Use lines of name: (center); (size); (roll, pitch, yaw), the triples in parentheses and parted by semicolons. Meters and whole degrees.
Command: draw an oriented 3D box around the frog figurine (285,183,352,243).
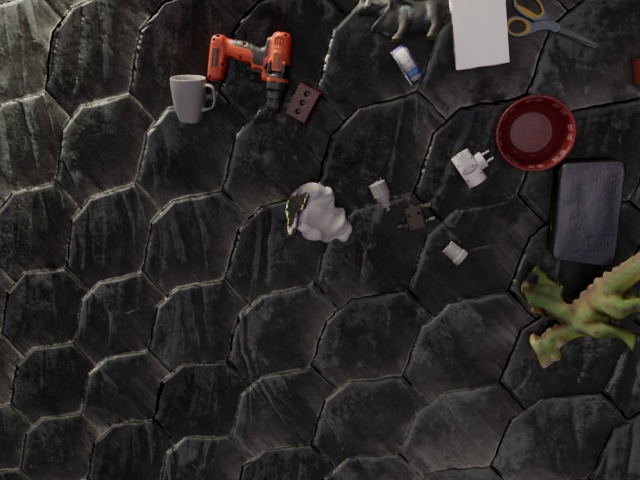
frog figurine: (0.004, -0.062, 1.231); (0.159, 0.124, 0.136); (12, 100, -30)

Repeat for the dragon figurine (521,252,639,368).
dragon figurine: (0.570, 0.125, 1.123); (0.243, 0.124, 0.402); (12, 120, 13)
